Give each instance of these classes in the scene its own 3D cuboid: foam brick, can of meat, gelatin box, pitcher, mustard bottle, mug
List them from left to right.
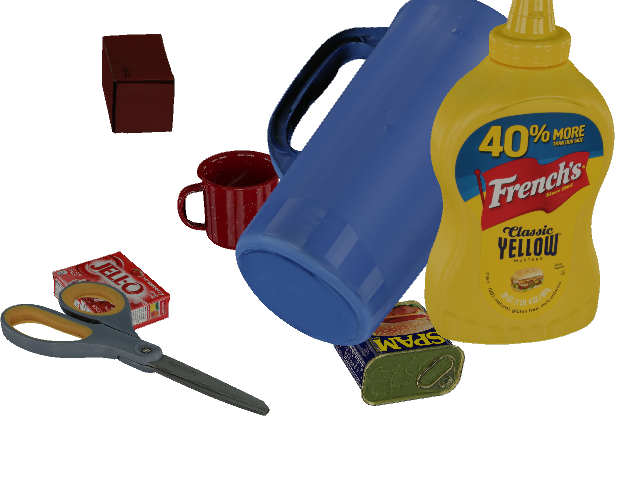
[{"bbox_3d":[-0.193,0.049,0.980,0.073,0.030,0.089,-19,40,-36],"label":"gelatin box"},{"bbox_3d":[-0.156,-0.134,0.908,0.053,0.051,0.078,-4,41,-16],"label":"foam brick"},{"bbox_3d":[-0.098,-0.040,1.163,0.117,0.081,0.093,-10,32,-17],"label":"mug"},{"bbox_3d":[0.040,-0.053,0.749,0.145,0.242,0.149,47,-28,-19],"label":"pitcher"},{"bbox_3d":[0.071,0.103,1.006,0.102,0.057,0.084,-6,32,-21],"label":"can of meat"},{"bbox_3d":[0.107,-0.038,0.573,0.096,0.192,0.058,-3,27,-5],"label":"mustard bottle"}]

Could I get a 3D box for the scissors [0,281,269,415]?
[{"bbox_3d":[-0.115,0.067,0.716,0.202,0.016,0.096,12,28,13],"label":"scissors"}]
